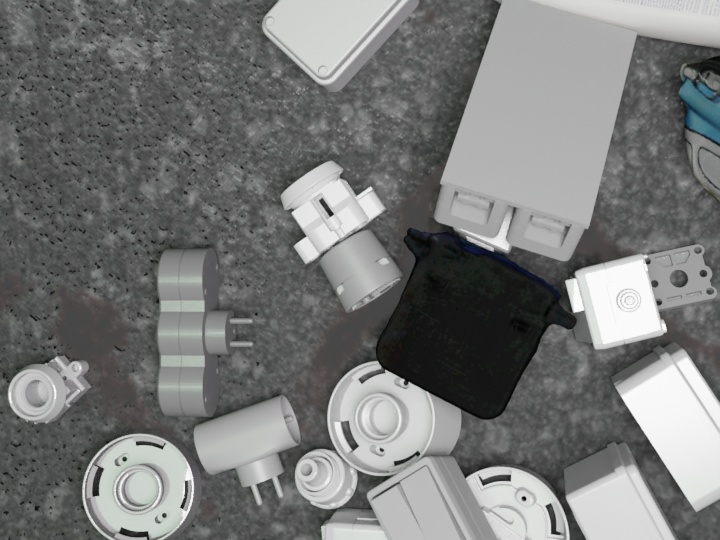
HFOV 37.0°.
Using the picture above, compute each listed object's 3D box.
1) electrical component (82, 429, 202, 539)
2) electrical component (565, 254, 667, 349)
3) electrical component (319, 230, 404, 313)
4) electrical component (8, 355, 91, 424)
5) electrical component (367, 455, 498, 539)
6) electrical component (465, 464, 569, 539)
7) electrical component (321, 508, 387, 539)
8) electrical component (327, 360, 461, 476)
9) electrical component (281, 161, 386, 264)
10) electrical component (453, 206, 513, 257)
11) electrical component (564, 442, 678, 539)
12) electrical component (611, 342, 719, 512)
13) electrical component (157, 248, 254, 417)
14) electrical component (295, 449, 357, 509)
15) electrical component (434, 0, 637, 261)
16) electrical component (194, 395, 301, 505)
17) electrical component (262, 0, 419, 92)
[{"bbox_3d":[-0.182,0.182,0.894,0.099,0.064,0.099,1,81,-4],"label":"electrical component"},{"bbox_3d":[0.191,0.025,0.817,0.061,0.096,0.061,-14,87,7],"label":"electrical component"},{"bbox_3d":[0.000,0.000,0.865,0.055,0.055,0.047,-33,82,6],"label":"electrical component"},{"bbox_3d":[-0.262,0.101,0.897,0.066,0.055,0.048,-43,85,5],"label":"electrical component"},{"bbox_3d":[0.057,0.195,0.811,0.062,0.061,0.096,-35,68,17],"label":"electrical component"},{"bbox_3d":[0.115,0.201,0.840,0.099,0.064,0.099,0,89,13],"label":"electrical component"},{"bbox_3d":[-0.002,0.243,0.858,0.061,0.062,0.096,2,90,8],"label":"electrical component"},{"bbox_3d":[0.026,0.119,0.867,0.099,0.064,0.099,-2,84,20],"label":"electrical component"},{"bbox_3d":[-0.027,-0.050,0.867,0.078,0.058,0.057,-35,88,6],"label":"electrical component"},{"bbox_3d":[0.110,-0.055,0.844,0.047,0.066,0.076,24,91,7],"label":"electrical component"},{"bbox_3d":[0.202,0.195,0.809,0.056,0.109,0.108,-29,86,9],"label":"electrical component"},{"bbox_3d":[0.247,0.116,0.818,0.057,0.078,0.113,-33,85,9],"label":"electrical component"},{"bbox_3d":[-0.123,0.051,0.880,0.074,0.052,0.138,0,90,8],"label":"electrical component"},{"bbox_3d":[-0.032,0.164,0.860,0.048,0.062,0.048,-6,70,16],"label":"electrical component"},{"bbox_3d":[0.131,-0.107,0.805,0.105,0.060,0.186,18,60,5],"label":"electrical component"},{"bbox_3d":[-0.086,0.152,0.879,0.077,0.043,0.079,-20,87,7],"label":"electrical component"},{"bbox_3d":[-0.015,-0.209,0.866,0.078,0.057,0.113,44,95,6],"label":"electrical component"}]
